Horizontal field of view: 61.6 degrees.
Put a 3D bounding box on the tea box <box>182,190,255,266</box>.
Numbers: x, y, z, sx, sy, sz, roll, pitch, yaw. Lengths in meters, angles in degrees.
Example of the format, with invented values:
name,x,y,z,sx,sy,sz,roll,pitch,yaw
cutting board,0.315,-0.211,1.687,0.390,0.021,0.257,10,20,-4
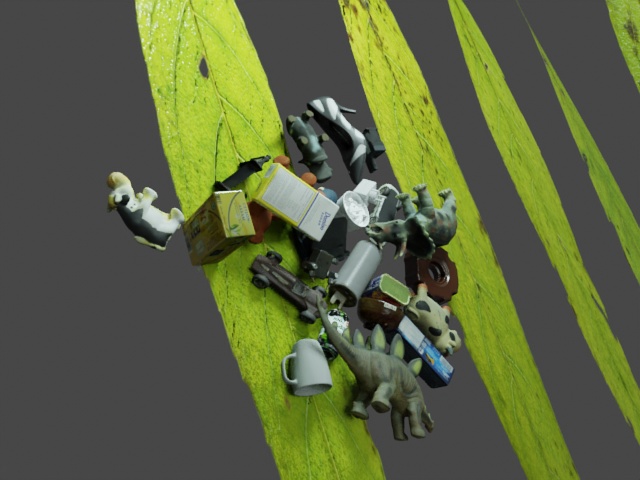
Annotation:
name,x,y,z,sx,sy,sz,roll,pitch,yaw
tea box,-0.206,-0.021,1.070,0.068,0.170,0.098,-8,75,-39

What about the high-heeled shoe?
name,x,y,z,sx,sy,sz,roll,pitch,yaw
high-heeled shoe,0.041,-0.270,1.447,0.145,0.086,0.248,1,73,-19

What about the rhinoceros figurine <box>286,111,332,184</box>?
name,x,y,z,sx,sy,sz,roll,pitch,yaw
rhinoceros figurine,-0.030,-0.231,1.350,0.073,0.112,0.190,-21,75,-25

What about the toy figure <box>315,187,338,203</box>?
name,x,y,z,sx,sy,sz,roll,pitch,yaw
toy figure,0.000,-0.090,1.303,0.064,0.058,0.154,45,22,7

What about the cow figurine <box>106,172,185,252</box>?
name,x,y,z,sx,sy,sz,roll,pitch,yaw
cow figurine,-0.356,-0.052,1.045,0.167,0.068,0.098,38,57,-16

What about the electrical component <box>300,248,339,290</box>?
name,x,y,z,sx,sy,sz,roll,pitch,yaw
electrical component,0.004,0.064,1.222,0.102,0.045,0.078,35,82,-46

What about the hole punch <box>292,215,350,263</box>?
name,x,y,z,sx,sy,sz,roll,pitch,yaw
hole punch,-0.003,-0.004,1.284,0.142,0.092,0.115,-9,106,-42

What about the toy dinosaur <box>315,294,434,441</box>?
name,x,y,z,sx,sy,sz,roll,pitch,yaw
toy dinosaur,0.133,0.302,1.199,0.470,0.105,0.198,45,40,-30

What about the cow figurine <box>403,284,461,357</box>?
name,x,y,z,sx,sy,sz,roll,pitch,yaw
cow figurine,0.294,0.222,1.387,0.195,0.085,0.127,44,44,-15

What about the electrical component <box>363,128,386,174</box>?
name,x,y,z,sx,sy,sz,roll,pitch,yaw
electrical component,0.145,-0.248,1.507,0.048,0.075,0.119,-11,72,-38

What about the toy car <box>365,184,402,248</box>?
name,x,y,z,sx,sy,sz,roll,pitch,yaw
toy car,0.172,-0.068,1.454,0.073,0.056,0.202,41,51,-24

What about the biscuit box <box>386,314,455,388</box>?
name,x,y,z,sx,sy,sz,roll,pitch,yaw
biscuit box,0.245,0.280,1.336,0.202,0.063,0.059,48,48,-9

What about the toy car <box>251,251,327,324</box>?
name,x,y,z,sx,sy,sz,roll,pitch,yaw
toy car,-0.064,0.103,1.198,0.202,0.053,0.089,41,53,-15

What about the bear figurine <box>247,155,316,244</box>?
name,x,y,z,sx,sy,sz,roll,pitch,yaw
bear figurine,-0.116,-0.088,1.205,0.120,0.131,0.196,37,41,18

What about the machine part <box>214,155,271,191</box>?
name,x,y,z,sx,sy,sz,roll,pitch,yaw
machine part,-0.178,-0.151,1.225,0.139,0.084,0.039,-43,121,-33

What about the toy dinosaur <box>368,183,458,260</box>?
name,x,y,z,sx,sy,sz,roll,pitch,yaw
toy dinosaur,0.300,-0.041,1.436,0.404,0.131,0.192,-2,79,-48

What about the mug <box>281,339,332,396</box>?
name,x,y,z,sx,sy,sz,roll,pitch,yaw
mug,-0.034,0.265,1.130,0.109,0.080,0.107,8,53,-26

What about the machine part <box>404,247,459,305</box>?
name,x,y,z,sx,sy,sz,roll,pitch,yaw
machine part,0.309,0.093,1.479,0.179,0.056,0.179,16,60,-31

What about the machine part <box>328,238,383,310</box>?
name,x,y,z,sx,sy,sz,roll,pitch,yaw
machine part,0.089,0.080,1.304,0.079,0.079,0.243,46,47,-10
